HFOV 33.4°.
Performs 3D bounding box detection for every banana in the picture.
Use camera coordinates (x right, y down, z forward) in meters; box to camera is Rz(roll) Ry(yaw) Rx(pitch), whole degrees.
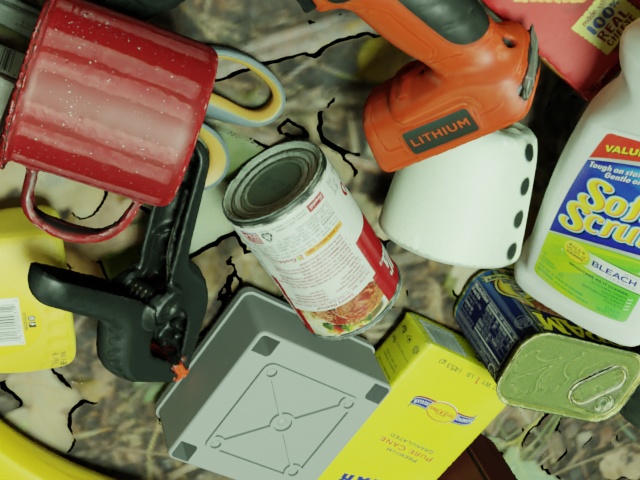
[{"bbox_3d":[-0.171,0.143,0.671,0.197,0.037,0.070,32,123,-26],"label":"banana"}]

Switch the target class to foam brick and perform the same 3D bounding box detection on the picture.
[{"bbox_3d":[0.108,0.177,0.764,0.053,0.078,0.051,33,105,-32],"label":"foam brick"}]

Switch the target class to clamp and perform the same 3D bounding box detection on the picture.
[{"bbox_3d":[-0.104,0.033,0.593,0.120,0.039,0.171,-35,145,-32],"label":"clamp"}]

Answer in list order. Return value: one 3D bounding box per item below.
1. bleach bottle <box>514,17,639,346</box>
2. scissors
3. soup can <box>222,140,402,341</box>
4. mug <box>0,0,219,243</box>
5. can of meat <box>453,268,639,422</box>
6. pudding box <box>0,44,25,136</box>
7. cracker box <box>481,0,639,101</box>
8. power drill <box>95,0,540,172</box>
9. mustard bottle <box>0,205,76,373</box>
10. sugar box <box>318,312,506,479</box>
[{"bbox_3d":[0.172,-0.041,0.580,0.068,0.103,0.251,-46,155,-25],"label":"bleach bottle"},{"bbox_3d":[-0.117,-0.079,0.565,0.201,0.016,0.096,9,118,-23],"label":"scissors"},{"bbox_3d":[-0.004,0.001,0.621,0.068,0.068,0.102,-32,125,3],"label":"soup can"},{"bbox_3d":[-0.102,-0.054,0.505,0.081,0.093,0.117,18,97,-12],"label":"mug"},{"bbox_3d":[0.148,0.067,0.702,0.102,0.084,0.057,14,116,-25],"label":"can of meat"},{"bbox_3d":[-0.211,-0.067,0.523,0.113,0.039,0.090,21,115,-18],"label":"pudding box"},{"bbox_3d":[0.120,-0.197,0.533,0.213,0.072,0.164,35,106,-32],"label":"cracker box"},{"bbox_3d":[0.003,-0.111,0.519,0.185,0.057,0.187,-19,136,40],"label":"power drill"},{"bbox_3d":[-0.233,0.037,0.575,0.191,0.058,0.096,-7,128,-14],"label":"mustard bottle"},{"bbox_3d":[0.046,0.138,0.739,0.093,0.048,0.176,27,109,-30],"label":"sugar box"}]
